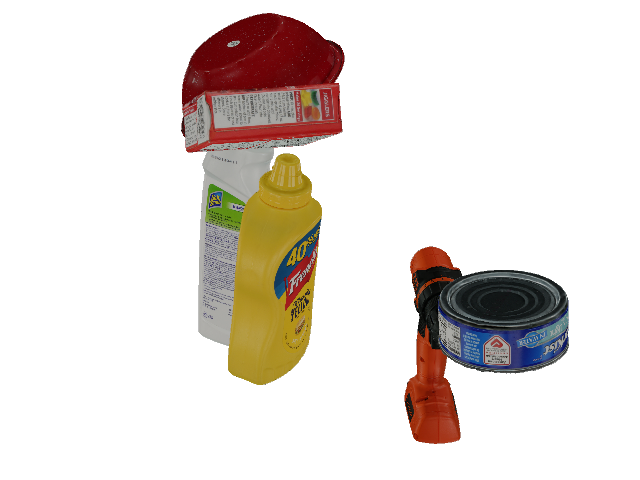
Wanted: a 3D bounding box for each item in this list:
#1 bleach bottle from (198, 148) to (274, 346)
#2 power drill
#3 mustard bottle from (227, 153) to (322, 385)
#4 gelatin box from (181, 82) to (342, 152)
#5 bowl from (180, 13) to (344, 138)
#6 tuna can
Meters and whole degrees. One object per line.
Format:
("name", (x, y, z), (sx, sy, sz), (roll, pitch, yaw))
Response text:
("bleach bottle", (-0.078, -0.012, 1.119), (0.103, 0.251, 0.068), (14, 23, 25))
("power drill", (0.126, 0.120, 1.144), (0.057, 0.188, 0.184), (1, 23, 0))
("mustard bottle", (-0.034, 0.017, 0.858), (0.058, 0.192, 0.096), (20, 36, 20))
("gelatin box", (-0.035, -0.068, 0.595), (0.073, 0.030, 0.089), (-5, 3, -14))
("bowl", (-0.063, -0.153, 0.941), (0.162, 0.055, 0.162), (-21, 32, 14))
("tuna can", (0.120, 0.051, 0.701), (0.086, 0.034, 0.086), (-4, 24, 2))
